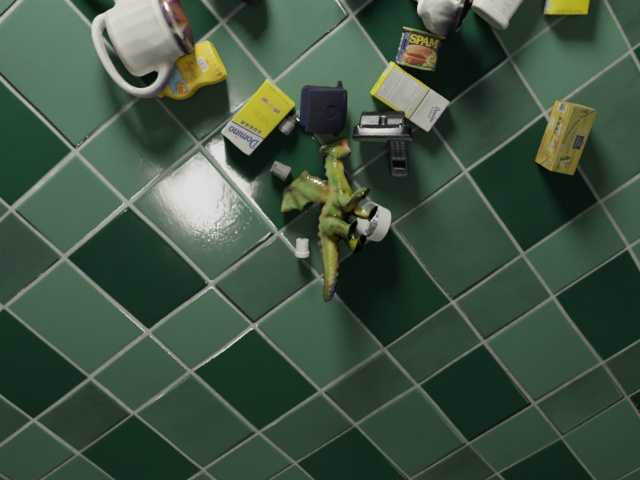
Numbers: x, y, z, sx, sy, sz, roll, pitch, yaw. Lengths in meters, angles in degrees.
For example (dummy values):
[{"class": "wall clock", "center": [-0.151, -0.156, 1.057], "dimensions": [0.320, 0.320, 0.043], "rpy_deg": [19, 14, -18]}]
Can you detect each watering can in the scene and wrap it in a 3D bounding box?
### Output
[{"class": "watering can", "center": [-0.418, -0.499, 1.156], "dimensions": [0.224, 0.345, 0.105], "rpy_deg": [-22, 9, 6]}]

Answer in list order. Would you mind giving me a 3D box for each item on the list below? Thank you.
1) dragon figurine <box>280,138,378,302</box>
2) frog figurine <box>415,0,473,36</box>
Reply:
[{"class": "dragon figurine", "center": [0.004, -0.067, 1.340], "dimensions": [0.244, 0.407, 0.122], "rpy_deg": [28, 10, 23]}, {"class": "frog figurine", "center": [0.256, -0.540, 1.170], "dimensions": [0.160, 0.120, 0.140], "rpy_deg": [29, 46, 14]}]
